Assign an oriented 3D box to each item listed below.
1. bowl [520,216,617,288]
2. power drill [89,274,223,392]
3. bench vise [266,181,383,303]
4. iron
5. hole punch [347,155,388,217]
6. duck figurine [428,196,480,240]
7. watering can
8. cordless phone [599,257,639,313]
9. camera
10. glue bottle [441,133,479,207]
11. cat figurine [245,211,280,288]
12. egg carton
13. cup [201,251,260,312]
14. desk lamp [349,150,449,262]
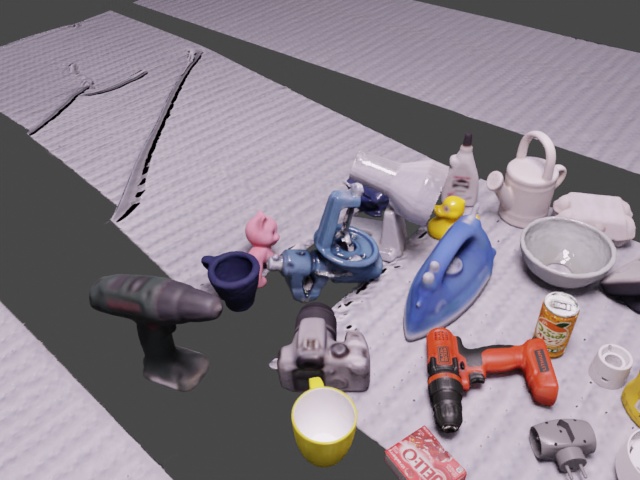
[{"bbox_3d":[0.448,0.034,1.054,0.167,0.075,0.167,-2,41,2],"label":"bowl"},{"bbox_3d":[-0.235,0.135,0.874,0.229,0.209,0.076,13,43,18],"label":"power drill"},{"bbox_3d":[0.016,0.010,0.995,0.208,0.220,0.121,-25,45,-23],"label":"bench vise"},{"bbox_3d":[0.220,0.049,0.998,0.118,0.141,0.259,23,47,27],"label":"iron"},{"bbox_3d":[0.117,-0.118,1.236,0.101,0.091,0.108,-30,48,-28],"label":"hole punch"},{"bbox_3d":[0.272,-0.049,1.151,0.104,0.086,0.077,1,41,5],"label":"duck figurine"},{"bbox_3d":[0.418,-0.123,1.146,0.173,0.194,0.100,-32,48,-29],"label":"watering can"},{"bbox_3d":[0.572,0.020,0.979,0.148,0.185,0.093,-26,46,-24],"label":"cordless phone"},{"bbox_3d":[0.008,0.161,0.912,0.143,0.101,0.137,0,41,3],"label":"camera"},{"bbox_3d":[0.299,-0.148,1.198,0.078,0.173,0.037,3,41,7],"label":"glue bottle"},{"bbox_3d":[-0.118,0.007,1.085,0.067,0.118,0.128,12,43,16],"label":"cat figurine"},{"bbox_3d":[0.541,-0.040,1.138,0.150,0.069,0.107,7,42,11],"label":"egg carton"},{"bbox_3d":[-0.160,0.078,1.023,0.117,0.095,0.092,19,45,23],"label":"cup"},{"bbox_3d":[0.132,-0.065,1.081,0.202,0.214,0.118,10,43,15],"label":"desk lamp"}]
